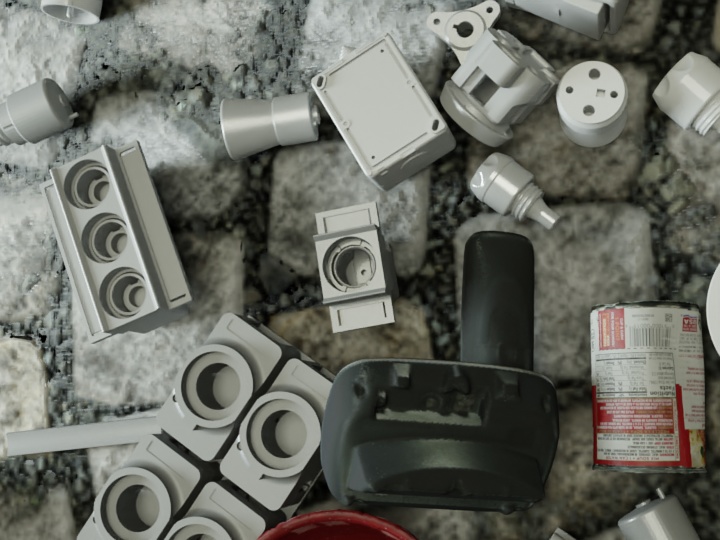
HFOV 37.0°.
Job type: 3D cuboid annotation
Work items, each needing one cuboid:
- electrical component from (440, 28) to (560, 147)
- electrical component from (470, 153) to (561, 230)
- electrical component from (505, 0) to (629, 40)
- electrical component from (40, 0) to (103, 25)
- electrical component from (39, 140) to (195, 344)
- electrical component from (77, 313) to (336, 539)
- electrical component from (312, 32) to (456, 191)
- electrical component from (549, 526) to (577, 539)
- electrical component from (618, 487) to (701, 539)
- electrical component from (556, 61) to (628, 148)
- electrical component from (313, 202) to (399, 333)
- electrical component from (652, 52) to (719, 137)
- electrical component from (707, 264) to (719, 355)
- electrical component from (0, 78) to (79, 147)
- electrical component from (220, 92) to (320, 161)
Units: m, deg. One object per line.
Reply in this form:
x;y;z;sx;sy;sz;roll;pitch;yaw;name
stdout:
0.090;-0.119;0.708;0.058;0.078;0.057;47;115;14;electrical component
0.105;-0.049;0.713;0.061;0.035;0.035;39;92;13;electrical component
0.132;-0.198;0.712;0.096;0.062;0.061;19;87;15;electrical component
-0.211;-0.230;0.806;0.043;0.043;0.081;6;84;14;electrical component
-0.167;-0.018;0.757;0.079;0.063;0.121;-23;78;9;electrical component
-0.093;0.134;0.721;0.105;0.060;0.186;34;91;15;electrical component
0.015;-0.110;0.728;0.062;0.061;0.096;-32;77;7;electrical component
0.120;0.214;0.666;0.056;0.050;0.089;34;92;15;electrical component
0.191;0.175;0.660;0.040;0.040;0.078;-29;77;8;electrical component
0.151;-0.108;0.699;0.045;0.055;0.045;-2;82;13;electrical component
0.000;0.000;0.716;0.042;0.064;0.081;-10;80;13;electrical component
0.223;-0.106;0.689;0.062;0.043;0.043;44;94;14;electrical component
0.264;0.027;0.652;0.108;0.060;0.108;-2;82;13;electrical component
-0.251;-0.112;0.801;0.078;0.040;0.040;-22;78;9;electrical component
-0.061;-0.104;0.756;0.065;0.044;0.044;-8;81;7;electrical component
